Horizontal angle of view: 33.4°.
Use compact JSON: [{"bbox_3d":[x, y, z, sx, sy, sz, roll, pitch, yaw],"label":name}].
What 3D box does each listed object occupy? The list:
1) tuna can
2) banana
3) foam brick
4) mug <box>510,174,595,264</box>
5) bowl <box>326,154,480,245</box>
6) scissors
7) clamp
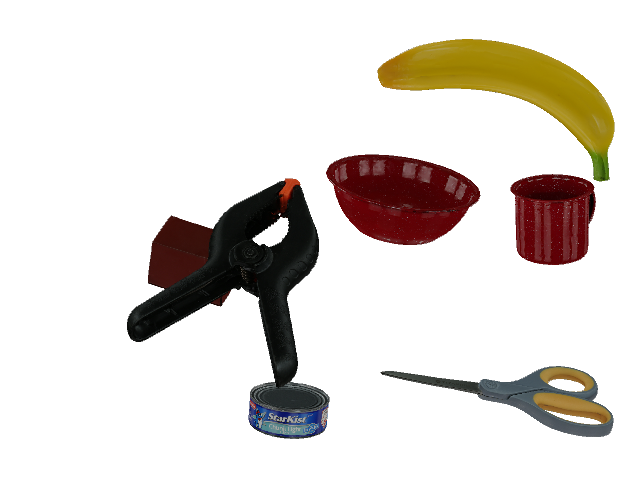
[{"bbox_3d":[-0.034,0.181,1.141,0.086,0.034,0.086,5,12,-1],"label":"tuna can"},{"bbox_3d":[0.143,-0.112,0.796,0.197,0.069,0.037,23,-2,-6],"label":"banana"},{"bbox_3d":[-0.121,0.020,1.029,0.078,0.051,0.053,18,34,7],"label":"foam brick"},{"bbox_3d":[0.275,-0.027,1.231,0.117,0.081,0.093,-21,27,-35],"label":"mug"},{"bbox_3d":[0.083,-0.038,1.118,0.162,0.055,0.162,6,23,-3],"label":"bowl"},{"bbox_3d":[0.163,0.126,0.954,0.202,0.016,0.096,17,29,16],"label":"scissors"},{"bbox_3d":[-0.060,0.022,0.752,0.120,0.171,0.039,13,-42,3],"label":"clamp"}]
